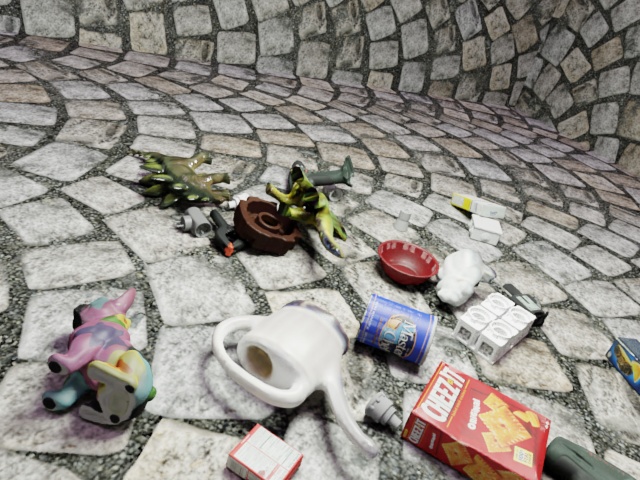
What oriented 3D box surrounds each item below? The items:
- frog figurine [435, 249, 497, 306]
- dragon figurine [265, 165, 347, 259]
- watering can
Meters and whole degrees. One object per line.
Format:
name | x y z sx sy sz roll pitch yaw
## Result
frog figurine | 0.334 0.093 1.263 0.161 0.122 0.137 -18 9 -32
dragon figurine | 0.004 -0.068 1.344 0.240 0.121 0.418 25 26 -52
watering can | -0.020 0.218 0.890 0.350 0.102 0.227 27 32 21
